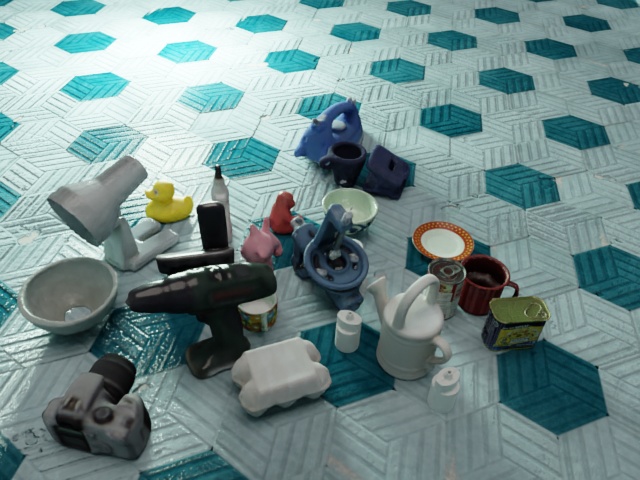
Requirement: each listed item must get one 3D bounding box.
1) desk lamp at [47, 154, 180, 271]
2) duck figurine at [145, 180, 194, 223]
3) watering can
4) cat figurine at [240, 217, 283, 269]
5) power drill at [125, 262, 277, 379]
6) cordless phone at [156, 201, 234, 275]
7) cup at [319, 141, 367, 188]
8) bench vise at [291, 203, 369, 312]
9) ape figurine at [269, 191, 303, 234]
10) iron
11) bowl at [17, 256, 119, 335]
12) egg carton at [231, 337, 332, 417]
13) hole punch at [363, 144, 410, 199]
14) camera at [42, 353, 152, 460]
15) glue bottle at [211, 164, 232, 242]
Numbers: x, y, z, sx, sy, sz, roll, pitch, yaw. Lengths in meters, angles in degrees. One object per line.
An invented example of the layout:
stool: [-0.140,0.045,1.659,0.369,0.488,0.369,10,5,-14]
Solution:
desk lamp: [-0.389,-0.046,1.092,0.117,0.214,0.204,28,47,25]
duck figurine: [-0.330,-0.091,1.243,0.104,0.086,0.077,-5,42,-9]
watering can: [0.145,0.130,0.942,0.172,0.194,0.101,21,45,19]
cat figurine: [-0.116,0.009,1.120,0.067,0.118,0.128,8,42,6]
power drill: [-0.178,0.124,0.917,0.230,0.208,0.075,-19,46,-23]
cordless phone: [-0.236,0.001,1.070,0.148,0.185,0.094,-9,43,-13]
cup: [0.051,-0.168,1.347,0.118,0.095,0.091,-18,46,-22]
bench vise: [0.002,0.010,1.049,0.206,0.220,0.122,29,48,26]
ape figurine: [-0.074,-0.064,1.223,0.076,0.092,0.077,-15,45,-19]
iron: [0.043,-0.290,1.448,0.118,0.141,0.259,24,46,22]
bowl: [-0.438,0.110,1.018,0.167,0.075,0.167,2,42,-1]
egg carton: [-0.063,0.219,0.922,0.150,0.069,0.107,-14,44,-18]
hole punch: [0.160,-0.164,1.352,0.101,0.091,0.109,13,43,11]
camera: [-0.320,0.238,0.861,0.143,0.101,0.137,10,42,8]
glue bottle: [-0.203,-0.080,1.172,0.037,0.173,0.078,-7,43,-11]
